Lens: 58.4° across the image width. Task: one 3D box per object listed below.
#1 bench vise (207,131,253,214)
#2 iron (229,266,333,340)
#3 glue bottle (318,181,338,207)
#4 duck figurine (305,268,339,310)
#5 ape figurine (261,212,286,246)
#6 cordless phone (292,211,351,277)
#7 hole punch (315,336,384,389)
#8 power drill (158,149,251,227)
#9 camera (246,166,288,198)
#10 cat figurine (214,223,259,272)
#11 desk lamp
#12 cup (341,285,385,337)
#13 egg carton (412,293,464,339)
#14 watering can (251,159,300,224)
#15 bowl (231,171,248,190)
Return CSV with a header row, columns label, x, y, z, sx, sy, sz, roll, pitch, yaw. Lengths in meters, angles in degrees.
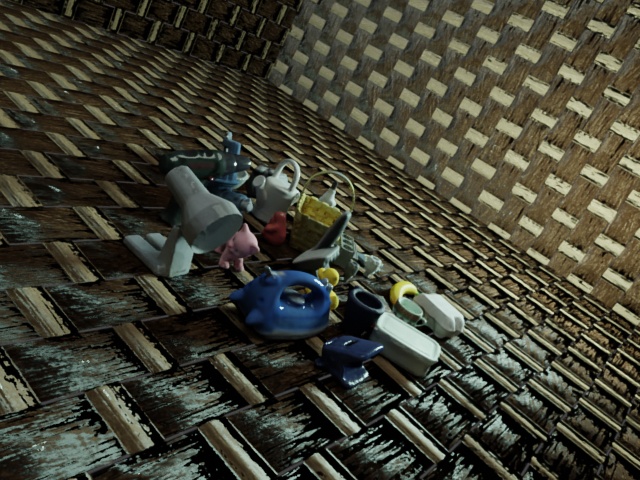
label,x,y,z,sx,sy,sz,roll,pitch,yaw
bench vise,-0.239,-0.162,1.528,0.207,0.219,0.122,32,20,10
iron,-0.051,0.122,1.200,0.259,0.141,0.118,9,27,-42
glue bottle,0.015,-0.109,1.798,0.078,0.173,0.037,36,22,22
duck figurine,0.017,0.112,1.393,0.078,0.086,0.104,11,26,-40
ape figurine,-0.120,-0.037,1.566,0.076,0.092,0.078,41,23,31
cordless phone,0.014,0.005,1.502,0.094,0.185,0.148,30,20,5
hole punch,0.060,0.230,1.156,0.101,0.091,0.109,37,22,22
power drill,-0.296,-0.130,1.394,0.230,0.208,0.075,6,29,-46
camera,-0.178,-0.183,1.832,0.142,0.101,0.137,38,22,25
cat figurine,-0.188,0.008,1.332,0.067,0.117,0.127,16,23,-31
desk lamp,-0.277,-0.028,1.164,0.202,0.213,0.118,37,22,23
cup,0.087,0.168,1.336,0.092,0.095,0.117,18,22,-26
egg carton,0.327,0.208,1.588,0.108,0.069,0.150,6,30,-46
watering can,-0.123,-0.147,1.681,0.100,0.194,0.173,34,21,16
bowl,-0.307,-0.197,1.736,0.167,0.074,0.167,25,20,-9
